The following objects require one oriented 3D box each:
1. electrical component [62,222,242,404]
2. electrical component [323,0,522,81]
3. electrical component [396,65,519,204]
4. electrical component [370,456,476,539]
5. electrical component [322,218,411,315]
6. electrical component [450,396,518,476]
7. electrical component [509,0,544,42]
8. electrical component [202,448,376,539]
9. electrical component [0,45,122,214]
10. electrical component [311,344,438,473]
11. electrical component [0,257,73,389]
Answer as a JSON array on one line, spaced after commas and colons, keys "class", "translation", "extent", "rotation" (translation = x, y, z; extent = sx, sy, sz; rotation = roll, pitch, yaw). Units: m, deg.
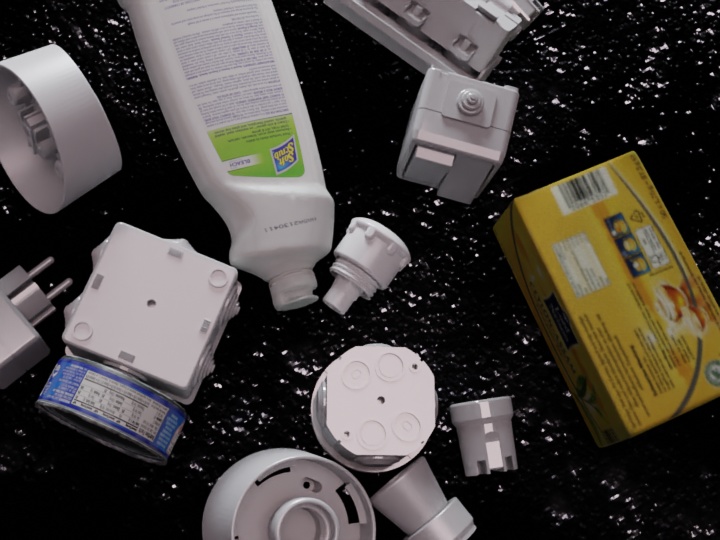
[{"class": "electrical component", "translation": [-0.131, 0.027, 0.682], "extent": [0.100, 0.048, 0.099], "rotation": [22, 73, -1]}, {"class": "electrical component", "translation": [0.046, -0.181, 0.748], "extent": [0.121, 0.063, 0.078], "rotation": [36, 33, 4]}, {"class": "electrical component", "translation": [0.063, -0.088, 0.713], "extent": [0.062, 0.096, 0.061], "rotation": [15, 76, -2]}, {"class": "electrical component", "translation": [0.039, 0.151, 0.670], "extent": [0.045, 0.045, 0.055], "rotation": [-37, 82, -15]}, {"class": "electrical component", "translation": [0.000, 0.000, 0.709], "extent": [0.048, 0.048, 0.062], "rotation": [35, 80, 4]}, {"class": "electrical component", "translation": [0.081, 0.107, 0.691], "extent": [0.040, 0.040, 0.046], "rotation": [-7, 81, -9]}, {"class": "electrical component", "translation": [0.105, -0.194, 0.779], "extent": [0.040, 0.040, 0.046], "rotation": [-43, 89, -16]}, {"class": "electrical component", "translation": [-0.042, 0.159, 0.660], "extent": [0.099, 0.064, 0.099], "rotation": [4, 79, -19]}, {"class": "electrical component", "translation": [-0.198, -0.091, 0.685], "extent": [0.064, 0.099, 0.099], "rotation": [-31, 80, -20]}, {"class": "electrical component", "translation": [0.010, 0.086, 0.681], "extent": [0.080, 0.051, 0.080], "rotation": [2, 74, -6]}, {"class": "electrical component", "translation": [-0.217, 0.023, 0.674], "extent": [0.077, 0.047, 0.065], "rotation": [-40, 82, -16]}]
